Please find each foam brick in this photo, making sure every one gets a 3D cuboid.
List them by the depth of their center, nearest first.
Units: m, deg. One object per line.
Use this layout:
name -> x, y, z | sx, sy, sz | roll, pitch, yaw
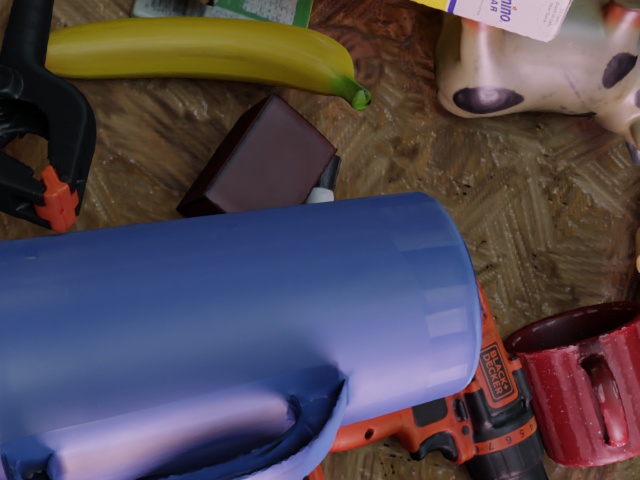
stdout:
foam brick -> -0.037, -0.036, 0.623 | 0.051, 0.053, 0.078 | 38, 69, -15

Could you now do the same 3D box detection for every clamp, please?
clamp -> -0.156, -0.075, 0.536 | 0.120, 0.039, 0.172 | -38, 63, -19

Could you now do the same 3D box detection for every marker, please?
marker -> -0.004, 0.001, 0.651 | 0.020, 0.020, 0.121 | 14, 76, -23

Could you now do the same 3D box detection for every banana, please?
banana -> -0.066, -0.105, 0.600 | 0.198, 0.069, 0.037 | 6, 110, 7

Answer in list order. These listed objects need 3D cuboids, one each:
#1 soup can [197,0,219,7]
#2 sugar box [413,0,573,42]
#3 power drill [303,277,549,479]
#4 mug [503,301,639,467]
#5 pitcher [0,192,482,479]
soup can -> -0.093, -0.183, 0.599 | 0.102, 0.069, 0.068 | 24, 72, -6
sugar box -> 0.066, -0.180, 0.629 | 0.176, 0.048, 0.093 | 20, 48, 3
power drill -> 0.049, 0.129, 0.636 | 0.187, 0.057, 0.184 | -22, 92, -28
mug -> 0.173, 0.094, 0.671 | 0.093, 0.117, 0.081 | -18, 95, 3
pitcher -> -0.045, 0.054, 0.524 | 0.242, 0.145, 0.149 | -10, 81, -13
